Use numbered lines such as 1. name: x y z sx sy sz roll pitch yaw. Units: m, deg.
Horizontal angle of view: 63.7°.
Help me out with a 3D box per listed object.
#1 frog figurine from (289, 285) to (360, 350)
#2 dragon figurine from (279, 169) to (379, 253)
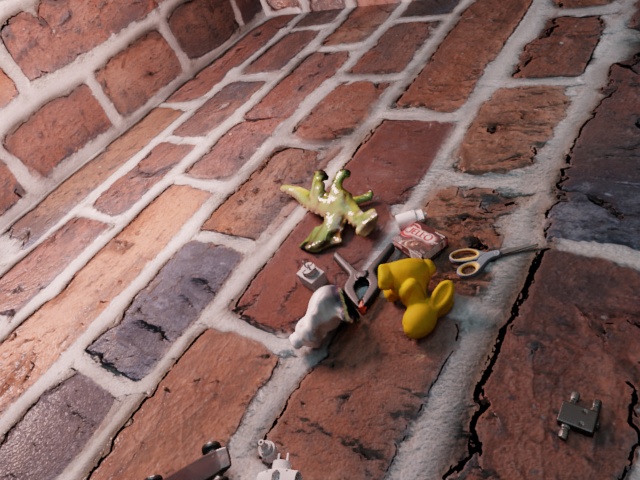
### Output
1. frog figurine: -0.004 0.177 1.182 0.159 0.122 0.138 -24 5 13
2. dragon figurine: 0.004 -0.074 1.479 0.409 0.120 0.248 -1 52 37
